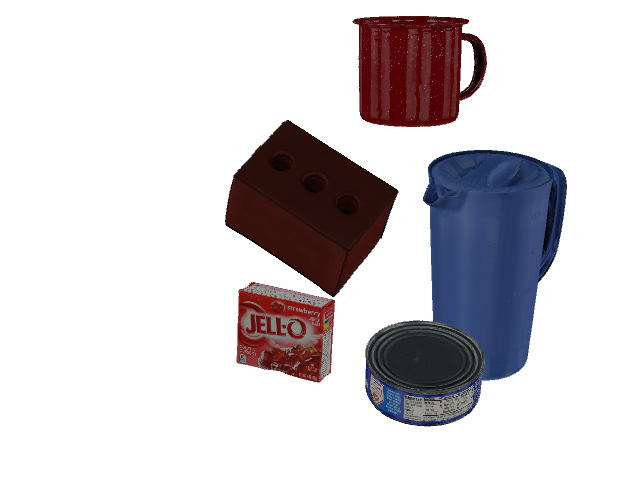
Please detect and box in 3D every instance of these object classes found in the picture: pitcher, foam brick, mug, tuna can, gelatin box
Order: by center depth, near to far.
[{"bbox_3d":[-0.006,-0.018,0.591,0.078,0.053,0.051,33,-30,12],"label":"foam brick"},{"bbox_3d":[0.075,0.096,0.775,0.086,0.034,0.086,0,31,0],"label":"tuna can"},{"bbox_3d":[0.083,-0.139,0.869,0.117,0.081,0.093,-8,17,-25],"label":"mug"},{"bbox_3d":[-0.033,0.083,0.976,0.089,0.073,0.030,11,19,23],"label":"gelatin box"},{"bbox_3d":[0.193,0.026,1.193,0.149,0.243,0.145,4,25,12],"label":"pitcher"}]
